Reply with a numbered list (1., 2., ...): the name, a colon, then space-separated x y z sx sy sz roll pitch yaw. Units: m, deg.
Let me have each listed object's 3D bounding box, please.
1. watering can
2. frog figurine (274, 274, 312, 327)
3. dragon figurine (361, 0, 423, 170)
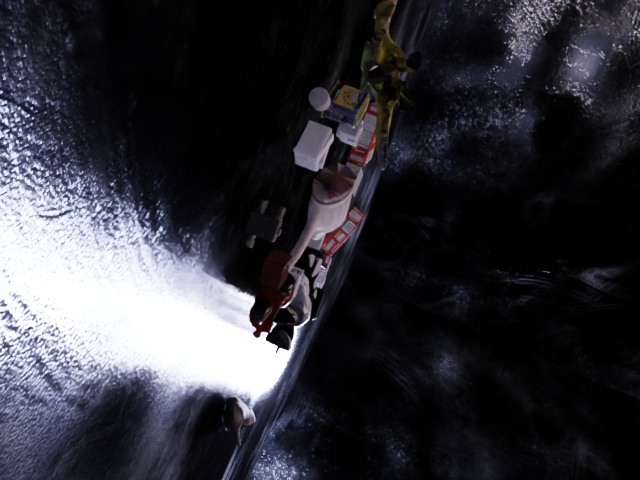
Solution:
1. watering can: 0.004 -0.071 1.417 0.354 0.104 0.219 -50 162 -35
2. frog figurine: -0.064 0.184 1.579 0.162 0.123 0.134 -42 136 -46
3. dragon figurine: 0.151 -0.401 1.289 0.247 0.122 0.404 -113 -151 -67
